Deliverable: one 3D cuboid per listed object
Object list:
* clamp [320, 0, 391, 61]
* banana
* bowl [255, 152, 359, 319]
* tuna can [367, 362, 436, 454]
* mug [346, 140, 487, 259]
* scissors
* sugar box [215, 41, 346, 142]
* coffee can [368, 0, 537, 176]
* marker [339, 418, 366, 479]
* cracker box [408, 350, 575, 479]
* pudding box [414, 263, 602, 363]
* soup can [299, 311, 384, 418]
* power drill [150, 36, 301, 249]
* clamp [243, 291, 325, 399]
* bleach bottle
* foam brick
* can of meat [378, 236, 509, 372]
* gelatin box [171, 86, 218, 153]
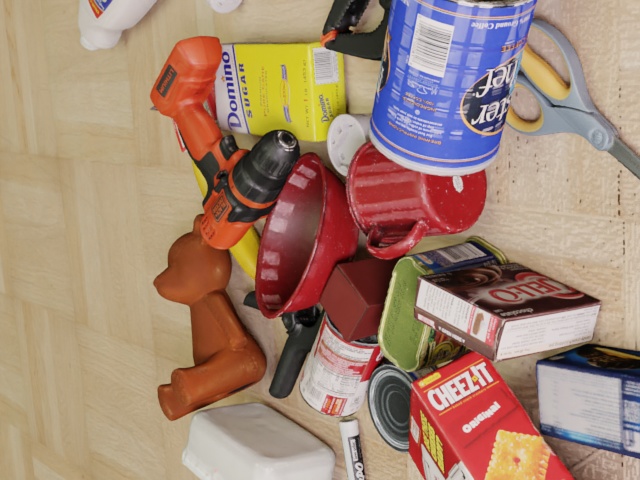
[{"bbox_3d":[0.074,-0.201,0.887,0.210,0.036,0.164,-36,70,48],"label":"clamp"},{"bbox_3d":[-0.100,-0.033,1.155,0.069,0.037,0.198,91,154,-79],"label":"banana"},{"bbox_3d":[-0.007,0.001,1.006,0.162,0.055,0.162,-165,90,-70],"label":"bowl"},{"bbox_3d":[0.081,0.150,0.975,0.086,0.033,0.086,19,114,50],"label":"tuna can"},{"bbox_3d":[0.077,-0.034,0.871,0.082,0.117,0.093,-4,137,49],"label":"mug"},{"bbox_3d":[0.192,-0.071,0.781,0.202,0.016,0.096,60,146,16],"label":"scissors"},{"bbox_3d":[-0.044,-0.149,1.054,0.177,0.048,0.093,11,108,51],"label":"sugar box"},{"bbox_3d":[0.096,-0.133,0.781,0.103,0.102,0.140,45,141,38],"label":"coffee can"},{"bbox_3d":[0.037,0.240,1.072,0.020,0.020,0.121,-3,96,54],"label":"marker"},{"bbox_3d":[0.151,0.209,0.818,0.214,0.072,0.164,57,167,27],"label":"cracker box"},{"bbox_3d":[0.140,0.052,0.801,0.090,0.113,0.039,26,117,47],"label":"pudding box"},{"bbox_3d":[0.024,0.111,1.014,0.069,0.068,0.102,49,135,35],"label":"soup can"},{"bbox_3d":[-0.096,-0.106,1.054,0.185,0.057,0.188,-47,61,49],"label":"power drill"},{"bbox_3d":[-0.019,0.094,1.091,0.172,0.039,0.120,-26,79,53],"label":"clamp"},{"bbox_3d":[-0.233,-0.296,1.259,0.251,0.067,0.102,-41,65,53],"label":"bleach bottle"},{"bbox_3d":[0.049,0.051,0.955,0.053,0.078,0.051,55,137,29],"label":"foam brick"},{"bbox_3d":[0.101,0.054,0.880,0.058,0.083,0.102,38,128,42],"label":"can of meat"},{"bbox_3d":[-0.135,-0.149,1.192,0.089,0.030,0.073,-36,69,51],"label":"gelatin box"}]
